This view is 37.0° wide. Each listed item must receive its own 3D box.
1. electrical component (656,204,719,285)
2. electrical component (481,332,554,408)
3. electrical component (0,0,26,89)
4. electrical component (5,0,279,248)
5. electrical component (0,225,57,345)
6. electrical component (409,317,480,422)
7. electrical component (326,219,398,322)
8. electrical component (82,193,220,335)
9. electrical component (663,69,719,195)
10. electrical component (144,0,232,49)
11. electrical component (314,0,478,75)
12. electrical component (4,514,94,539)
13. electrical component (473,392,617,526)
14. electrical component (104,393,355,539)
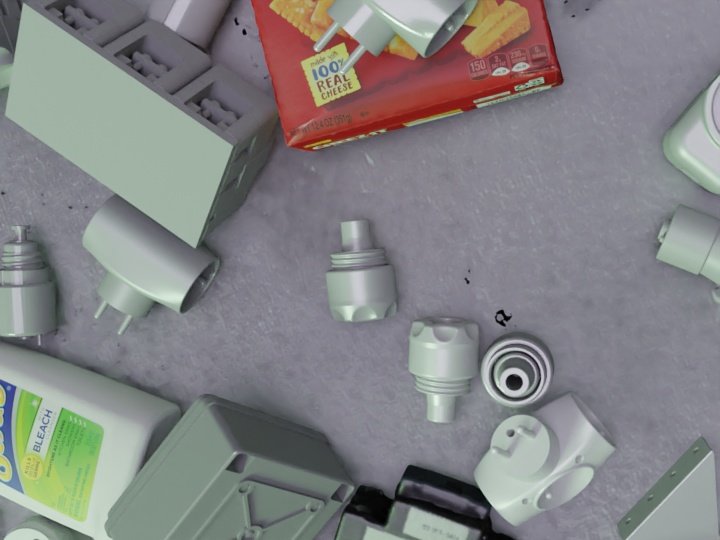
[{"bbox_3d":[0.206,-0.012,0.622,0.065,0.044,0.044,23,99,13],"label":"electrical component"},{"bbox_3d":[0.093,0.061,0.639,0.043,0.062,0.043,1,95,11],"label":"electrical component"},{"bbox_3d":[-0.287,-0.131,0.683,0.150,0.089,0.061,-20,91,12],"label":"electrical component"},{"bbox_3d":[-0.132,-0.099,0.657,0.150,0.061,0.089,35,134,6],"label":"electrical component"},{"bbox_3d":[-0.222,0.010,0.708,0.040,0.040,0.078,0,95,11],"label":"electrical component"},{"bbox_3d":[0.051,0.061,0.657,0.043,0.043,0.062,3,97,11],"label":"electrical component"},{"bbox_3d":[0.000,0.000,0.662,0.043,0.043,0.062,-5,92,12],"label":"electrical component"},{"bbox_3d":[-0.142,0.004,0.689,0.077,0.044,0.079,34,100,6],"label":"electrical component"},{"bbox_3d":[0.219,-0.090,0.603,0.054,0.059,0.095,40,101,5],"label":"electrical component"},{"bbox_3d":[-0.095,-0.183,0.664,0.043,0.043,0.081,31,100,7],"label":"electrical component"},{"bbox_3d":[0.009,-0.141,0.573,0.077,0.043,0.079,43,101,6],"label":"electrical component"},{"bbox_3d":[-0.206,0.182,0.712,0.045,0.055,0.045,1,95,11],"label":"electrical component"},{"bbox_3d":[0.103,0.108,0.635,0.077,0.079,0.044,-42,54,11],"label":"electrical component"},{"bbox_3d":[-0.078,0.141,0.653,0.108,0.109,0.056,-51,45,11],"label":"electrical component"}]
